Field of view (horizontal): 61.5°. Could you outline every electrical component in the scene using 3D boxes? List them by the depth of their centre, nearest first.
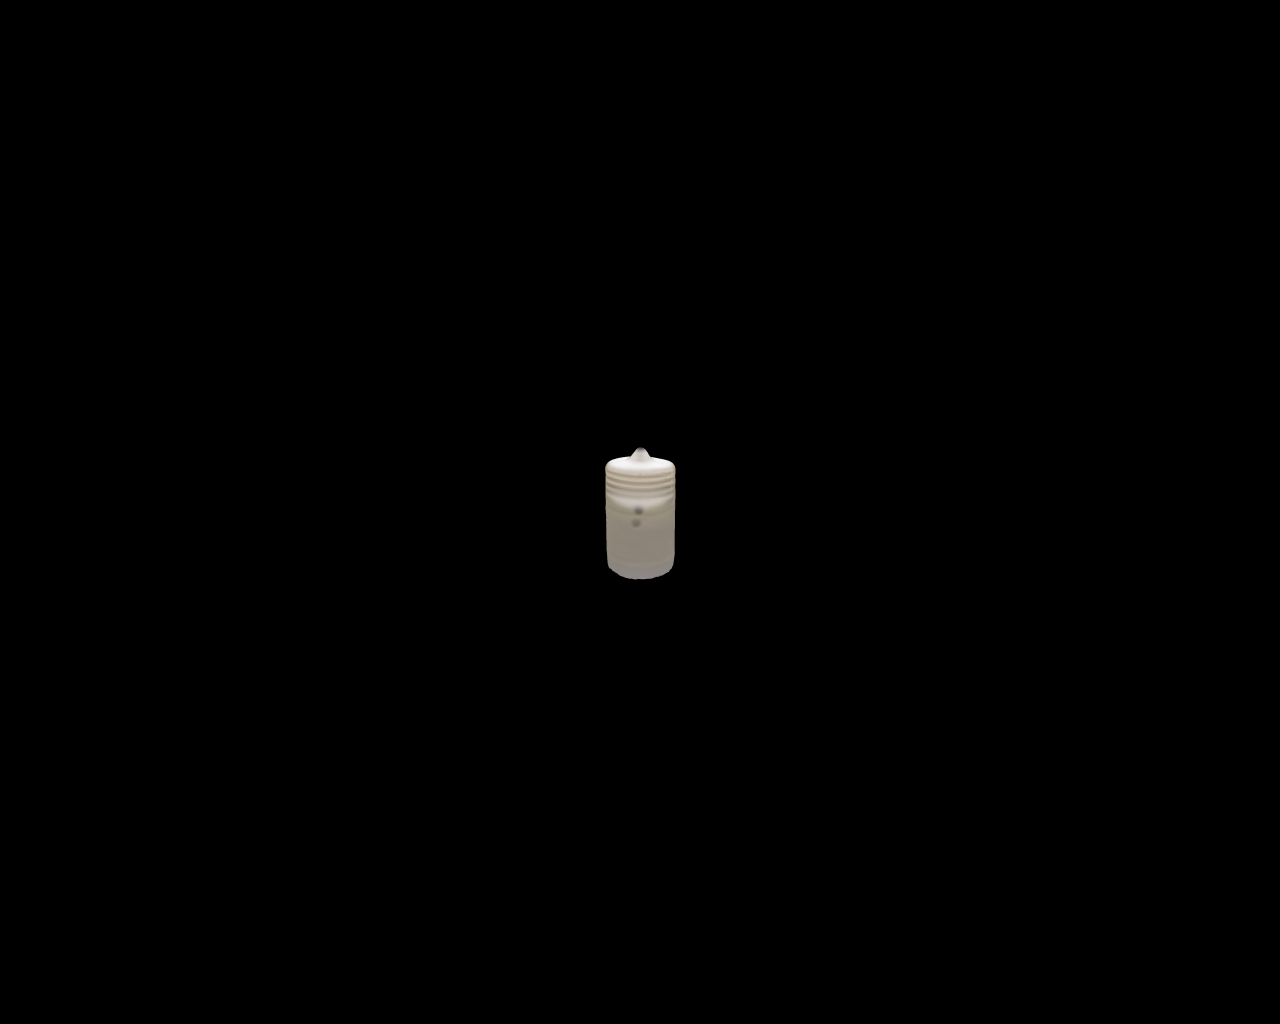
[{"bbox_3d":[0.001,-0.003,0.650,0.043,0.080,0.043,0,24,0],"label":"electrical component"}]
